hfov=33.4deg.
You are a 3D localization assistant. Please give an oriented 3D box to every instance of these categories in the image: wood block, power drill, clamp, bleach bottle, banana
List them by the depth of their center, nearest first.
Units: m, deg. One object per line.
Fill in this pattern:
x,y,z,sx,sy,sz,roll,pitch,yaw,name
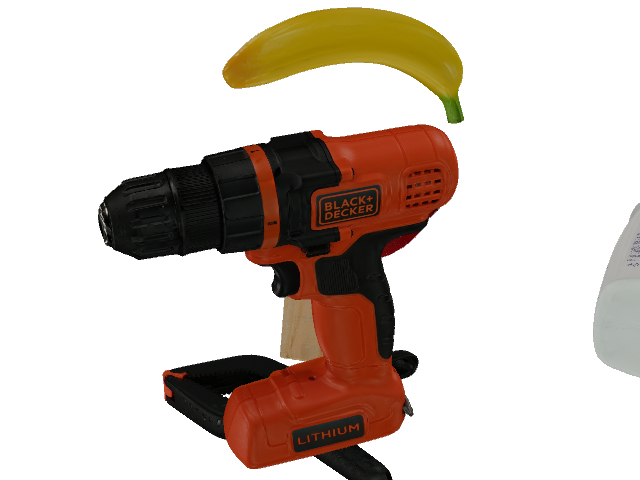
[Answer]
-0.018,0.033,0.568,0.184,0.188,0.057,-10,36,-15,power drill
0.252,0.016,0.725,0.103,0.068,0.250,9,22,21,bleach bottle
0.028,-0.127,0.736,0.197,0.069,0.037,5,2,-28,banana
-0.023,0.127,0.871,0.210,0.036,0.164,10,30,16,clamp
0.004,0.048,1.391,0.090,0.206,0.090,8,23,6,wood block

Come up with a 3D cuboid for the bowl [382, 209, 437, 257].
0.037,-0.026,1.055,0.162,0.055,0.162,3,27,-2,bowl
